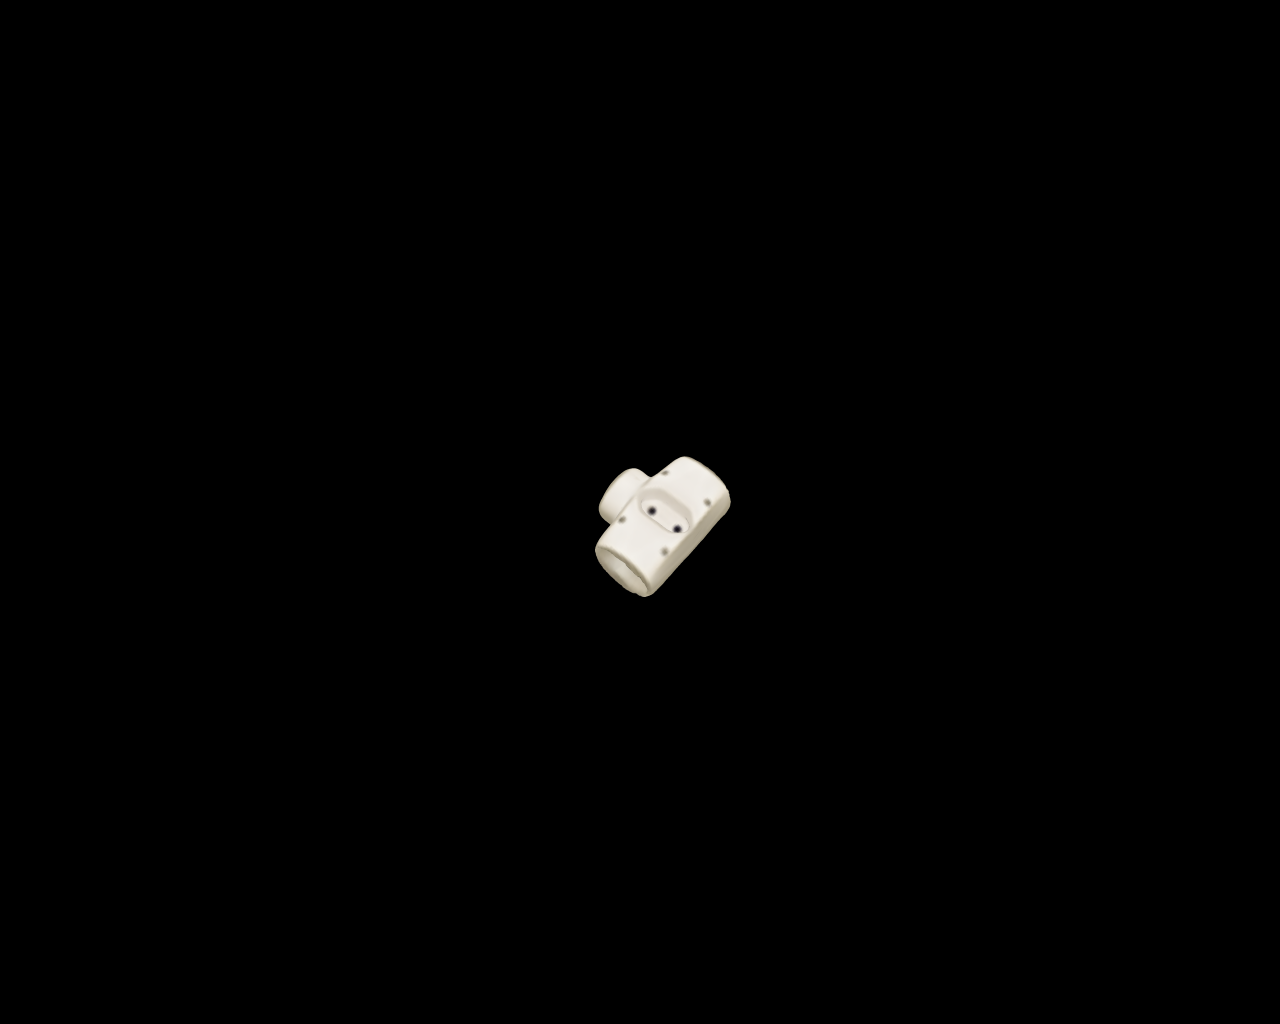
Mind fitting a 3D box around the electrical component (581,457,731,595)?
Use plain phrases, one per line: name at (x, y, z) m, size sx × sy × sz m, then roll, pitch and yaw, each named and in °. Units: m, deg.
electrical component at (0.001, -0.003, 0.650) m, size 0.079 × 0.077 × 0.043 m, roll 38°, pitch -19°, yaw 16°
